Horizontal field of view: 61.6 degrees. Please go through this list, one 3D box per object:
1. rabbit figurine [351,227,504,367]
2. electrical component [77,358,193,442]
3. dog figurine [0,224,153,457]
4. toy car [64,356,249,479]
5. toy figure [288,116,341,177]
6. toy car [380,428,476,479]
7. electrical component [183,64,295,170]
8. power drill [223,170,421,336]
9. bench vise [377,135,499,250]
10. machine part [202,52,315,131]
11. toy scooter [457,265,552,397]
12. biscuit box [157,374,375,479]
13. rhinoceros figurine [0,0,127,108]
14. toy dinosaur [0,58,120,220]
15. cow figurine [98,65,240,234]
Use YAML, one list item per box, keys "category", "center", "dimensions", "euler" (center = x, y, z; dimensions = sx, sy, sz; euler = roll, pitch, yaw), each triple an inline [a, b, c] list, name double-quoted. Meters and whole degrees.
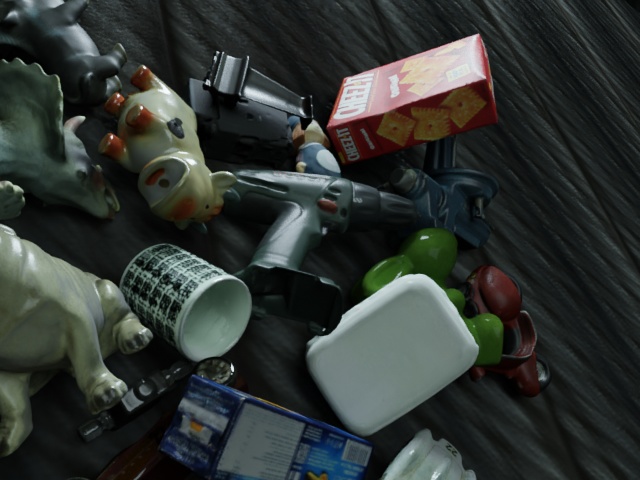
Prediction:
- category: "rabbit figurine"
  center: [0.118, 0.068, 0.642]
  dimensions: [0.159, 0.121, 0.170]
  euler: [2, 72, -8]
- category: "electrical component"
  center: [-0.153, 0.133, 0.447]
  dimensions: [0.094, 0.063, 0.021]
  euler: [-27, 78, -41]
- category: "dog figurine"
  center: [-0.220, 0.026, 0.385]
  dimensions: [0.121, 0.172, 0.190]
  euler: [-28, 110, -11]
- category: "toy car"
  center: [-0.131, 0.174, 0.420]
  dimensions: [0.053, 0.089, 0.202]
  euler: [24, 41, 27]
- category: "toy figure"
  center: [-0.010, -0.111, 0.719]
  dimensions: [0.064, 0.058, 0.154]
  euler: [45, 25, -61]
- category: "toy car"
  center: [0.068, 0.240, 0.453]
  dimensions: [0.074, 0.056, 0.202]
  euler: [41, 44, 16]
- category: "electrical component"
  center: [-0.106, -0.156, 0.682]
  dimensions: [0.134, 0.058, 0.115]
  euler: [6, 55, -32]
- category: "power drill"
  center: [-0.001, -0.002, 0.579]
  dimensions: [0.232, 0.085, 0.207]
  euler: [13, 45, -1]
- category: "bench vise"
  center: [0.173, -0.095, 0.771]
  dimensions: [0.223, 0.129, 0.240]
  euler: [21, 68, -31]
- category: "machine part"
  center: [-0.071, -0.180, 0.657]
  dimensions: [0.139, 0.039, 0.084]
  euler: [22, 45, -19]
- category: "toy scooter"
  center: [0.225, 0.122, 0.704]
  dimensions: [0.135, 0.075, 0.184]
  euler: [-6, 68, -36]
- category: "biscuit box"
  center: [-0.031, 0.170, 0.440]
  dimensions: [0.202, 0.063, 0.059]
  euler: [41, 65, -47]
- category: "rhinoceros figurine"
  center: [-0.301, -0.223, 0.592]
  dimensions: [0.190, 0.073, 0.112]
  euler: [48, 57, 1]
- category: "toy dinosaur"
  center: [-0.359, -0.062, 0.414]
  dimensions: [0.405, 0.131, 0.192]
  euler: [-3, 50, -30]
- category: "cow figurine"
  center: [-0.157, -0.087, 0.560]
  dimensions: [0.127, 0.085, 0.195]
  euler: [33, 22, -38]
